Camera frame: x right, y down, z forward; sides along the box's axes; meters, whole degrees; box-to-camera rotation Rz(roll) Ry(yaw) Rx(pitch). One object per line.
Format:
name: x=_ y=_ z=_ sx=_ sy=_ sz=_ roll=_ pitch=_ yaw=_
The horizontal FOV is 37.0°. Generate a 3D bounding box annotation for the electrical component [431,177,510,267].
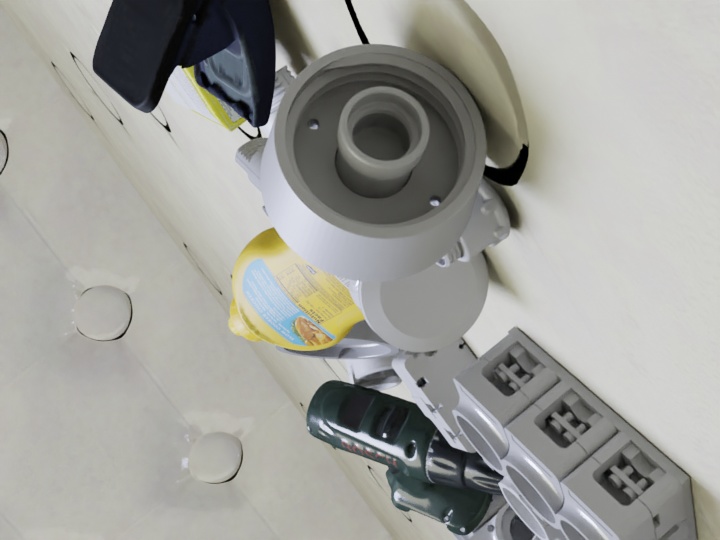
electrical component: x=0.044 y=-0.022 z=0.566 sx=0.048 sy=0.062 sz=0.048 roll=50 pitch=168 yaw=14

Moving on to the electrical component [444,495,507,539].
electrical component: x=0.153 y=0.287 z=1.107 sx=0.150 sy=0.062 sz=0.089 roll=46 pitch=168 yaw=31

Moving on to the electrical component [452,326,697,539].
electrical component: x=0.129 y=0.120 z=0.668 sx=0.150 sy=0.062 sz=0.089 roll=43 pitch=166 yaw=40

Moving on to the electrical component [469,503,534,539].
electrical component: x=0.135 y=0.211 z=0.863 sx=0.050 sy=0.089 sz=0.055 roll=48 pitch=168 yaw=22

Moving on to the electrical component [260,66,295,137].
electrical component: x=-0.047 y=-0.105 z=0.730 sx=0.081 sy=0.043 sz=0.043 roll=55 pitch=169 yaw=-12

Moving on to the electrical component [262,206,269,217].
electrical component: x=-0.029 y=-0.039 z=0.832 sx=0.050 sy=0.056 sz=0.089 roll=57 pitch=168 yaw=-24

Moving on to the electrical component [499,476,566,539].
electrical component: x=0.137 y=0.154 z=0.762 sx=0.050 sy=0.056 sz=0.089 roll=42 pitch=165 yaw=44

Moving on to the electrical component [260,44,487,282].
electrical component: x=0.008 y=-0.055 z=0.507 sx=0.108 sy=0.108 sz=0.060 roll=50 pitch=163 yaw=11

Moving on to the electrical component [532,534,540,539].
electrical component: x=0.169 y=0.234 z=0.787 sx=0.064 sy=0.099 sz=0.099 roll=52 pitch=171 yaw=-29

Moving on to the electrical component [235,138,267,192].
electrical component: x=-0.071 y=-0.083 z=0.900 sx=0.081 sy=0.043 sz=0.043 roll=44 pitch=167 yaw=36

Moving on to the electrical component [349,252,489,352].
electrical component: x=0.034 y=0.006 z=0.658 sx=0.080 sy=0.080 sz=0.051 roll=56 pitch=174 yaw=-20

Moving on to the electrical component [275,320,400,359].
electrical component: x=-0.019 y=0.039 z=0.932 sx=0.108 sy=0.108 sz=0.060 roll=101 pitch=171 yaw=-76

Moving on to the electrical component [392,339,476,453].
electrical component: x=0.072 y=0.094 z=0.853 sx=0.089 sy=0.050 sz=0.056 roll=53 pitch=169 yaw=-3

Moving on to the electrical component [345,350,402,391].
electrical component: x=0.012 y=0.072 z=1.043 sx=0.138 sy=0.052 sz=0.073 roll=99 pitch=158 yaw=-75
